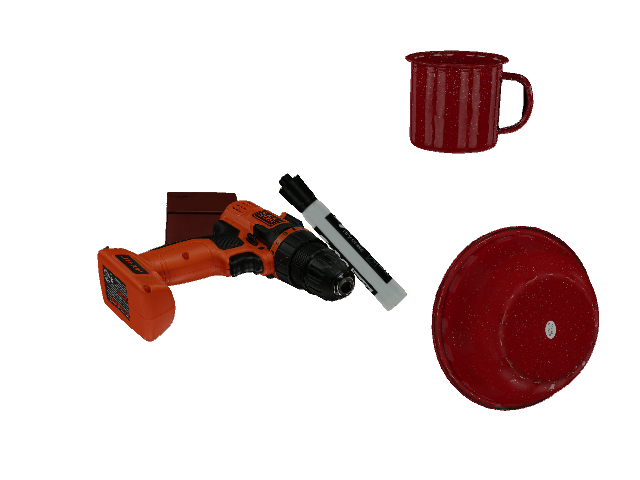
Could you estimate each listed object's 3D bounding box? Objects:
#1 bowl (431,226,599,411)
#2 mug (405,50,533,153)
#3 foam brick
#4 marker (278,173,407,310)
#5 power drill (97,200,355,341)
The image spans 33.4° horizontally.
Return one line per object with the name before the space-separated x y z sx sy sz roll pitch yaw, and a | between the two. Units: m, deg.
bowl | 0.177 0.070 0.898 0.161 0.162 0.055 0 6 -21
mug | 0.135 -0.126 0.974 0.117 0.081 0.093 4 18 12
foam brick | -0.128 -0.019 1.150 0.078 0.051 0.053 1 27 -8
marker | 0.014 0.000 0.756 0.020 0.121 0.020 -42 -2 -2
power drill | -0.086 0.028 0.939 0.187 0.057 0.185 -17 27 -31
